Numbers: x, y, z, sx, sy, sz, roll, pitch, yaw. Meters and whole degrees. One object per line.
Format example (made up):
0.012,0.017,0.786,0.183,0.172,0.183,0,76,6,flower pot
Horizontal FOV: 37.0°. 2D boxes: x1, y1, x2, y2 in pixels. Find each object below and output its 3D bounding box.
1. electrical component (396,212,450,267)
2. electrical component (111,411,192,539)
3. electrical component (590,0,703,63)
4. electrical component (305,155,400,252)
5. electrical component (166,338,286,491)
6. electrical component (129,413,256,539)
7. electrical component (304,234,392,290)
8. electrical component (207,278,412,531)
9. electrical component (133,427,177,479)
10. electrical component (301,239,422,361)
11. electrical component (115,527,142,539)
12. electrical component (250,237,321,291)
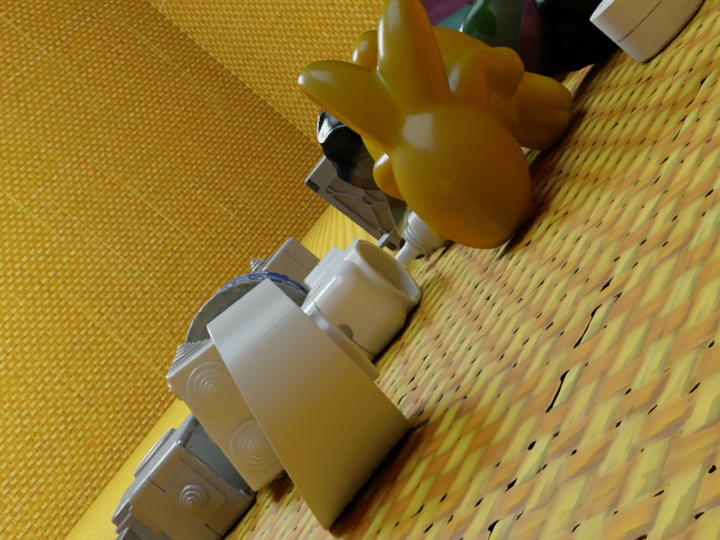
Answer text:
0.047,-0.027,0.748,0.061,0.035,0.035,-51,4,26,electrical component
-0.128,0.155,0.807,0.108,0.056,0.109,-51,5,-5,electrical component
0.175,-0.192,0.611,0.138,0.074,0.052,-51,5,-10,electrical component
0.021,-0.081,0.944,0.056,0.109,0.109,-56,7,-26,electrical component
-0.073,0.081,0.645,0.048,0.099,0.100,-38,3,-9,electrical component
-0.108,0.142,0.701,0.061,0.062,0.096,-49,5,8,electrical component
0.000,0.000,0.850,0.073,0.052,0.138,-50,5,-2,electrical component
-0.026,0.054,0.465,0.064,0.099,0.099,-44,5,-5,electrical component
-0.158,0.174,0.931,0.078,0.057,0.058,-53,6,-33,electrical component
0.000,0.021,0.695,0.059,0.054,0.095,-49,5,17,electrical component
-0.153,0.206,0.707,0.055,0.047,0.055,-49,5,6,electrical component
-0.064,0.015,1.036,0.062,0.096,0.061,-45,7,49,electrical component
